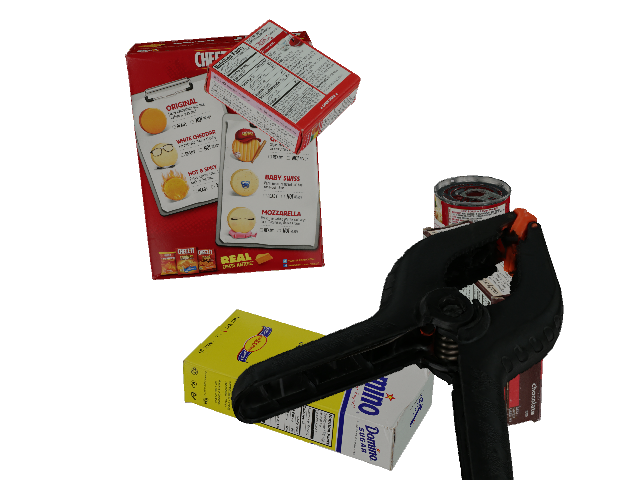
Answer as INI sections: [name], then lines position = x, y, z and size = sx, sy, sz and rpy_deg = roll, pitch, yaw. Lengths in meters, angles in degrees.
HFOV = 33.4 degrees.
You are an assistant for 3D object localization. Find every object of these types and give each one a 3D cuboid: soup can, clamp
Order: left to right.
[clamp]
position = 0.060, 0.048, 0.449
size = 0.120, 0.039, 0.171
rpy_deg = 35, 54, 23
[soup can]
position = 0.136, 0.001, 0.958
size = 0.068, 0.102, 0.068
rpy_deg = -3, 23, 1

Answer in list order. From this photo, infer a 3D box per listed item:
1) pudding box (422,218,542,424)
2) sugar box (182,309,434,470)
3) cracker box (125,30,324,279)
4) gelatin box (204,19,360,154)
[pudding box]
position = 0.099, 0.049, 0.663
size = 0.039, 0.090, 0.114
rpy_deg = -9, 25, -16
[sugar box]
position = -0.009, 0.111, 0.827
size = 0.176, 0.048, 0.093
rpy_deg = 12, 29, 20
[cracker box]
position = -0.083, -0.078, 0.985
size = 0.164, 0.214, 0.072
rpy_deg = -5, 20, -3
[gelatin box]
position = -0.028, -0.113, 0.775
size = 0.089, 0.073, 0.030
rpy_deg = 35, -35, 14
